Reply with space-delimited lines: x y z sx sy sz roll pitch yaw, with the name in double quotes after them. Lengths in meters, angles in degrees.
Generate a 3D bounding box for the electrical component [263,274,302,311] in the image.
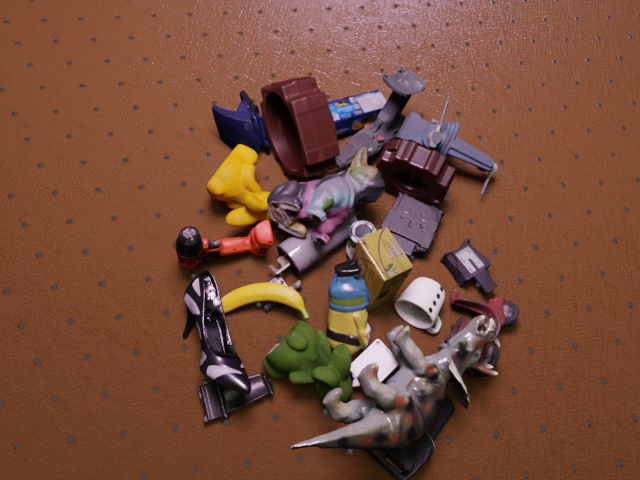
-0.085 0.102 1.102 0.094 0.021 0.063 -35 71 -9 "electrical component"

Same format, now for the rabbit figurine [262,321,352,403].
0.002 0.231 0.994 0.170 0.159 0.121 44 59 0 "rabbit figurine"

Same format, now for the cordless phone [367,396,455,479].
0.160 0.328 0.994 0.147 0.088 0.184 40 58 15 "cordless phone"

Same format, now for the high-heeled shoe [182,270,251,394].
-0.180 0.165 0.997 0.249 0.086 0.145 30 99 37 "high-heeled shoe"

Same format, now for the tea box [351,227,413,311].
0.112 0.061 1.051 0.068 0.169 0.098 -25 70 -18 "tea box"

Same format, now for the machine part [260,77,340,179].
-0.044 -0.241 1.151 0.087 0.202 0.200 -22 110 -18 "machine part"

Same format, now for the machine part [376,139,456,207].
0.200 -0.139 1.154 0.179 0.179 0.056 26 69 8 "machine part"

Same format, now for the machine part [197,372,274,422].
-0.157 0.286 1.007 0.139 0.039 0.084 -14 61 -8 "machine part"

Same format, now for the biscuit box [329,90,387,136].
0.063 -0.290 1.252 0.203 0.062 0.059 -20 69 -25 "biscuit box"

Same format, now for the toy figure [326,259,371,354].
0.052 0.132 1.033 0.089 0.082 0.180 -2 107 18 "toy figure"

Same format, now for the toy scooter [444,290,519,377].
0.302 0.172 1.065 0.135 0.075 0.184 31 64 10 "toy scooter"

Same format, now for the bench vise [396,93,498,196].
0.288 -0.206 1.181 0.241 0.223 0.128 26 90 -3 "bench vise"

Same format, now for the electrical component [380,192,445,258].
0.192 -0.024 1.160 0.115 0.058 0.134 24 66 10 "electrical component"

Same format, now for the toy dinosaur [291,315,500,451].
0.144 0.272 0.912 0.405 0.131 0.192 -39 83 -27 "toy dinosaur"

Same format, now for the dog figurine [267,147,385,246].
0.021 -0.101 1.088 0.192 0.108 0.219 21 54 29 "dog figurine"

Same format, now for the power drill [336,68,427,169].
0.137 -0.262 1.174 0.086 0.207 0.232 40 47 19 "power drill"

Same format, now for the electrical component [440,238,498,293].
0.321 0.062 1.131 0.075 0.047 0.119 -33 71 -17 "electrical component"

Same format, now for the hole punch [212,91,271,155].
-0.176 -0.255 1.210 0.092 0.142 0.116 -28 56 -17 "hole punch"

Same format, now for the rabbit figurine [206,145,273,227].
-0.145 -0.096 1.131 0.173 0.122 0.162 38 23 -16 "rabbit figurine"

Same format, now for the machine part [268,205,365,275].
-0.002 -0.003 1.128 0.243 0.079 0.079 -36 72 -19 "machine part"
